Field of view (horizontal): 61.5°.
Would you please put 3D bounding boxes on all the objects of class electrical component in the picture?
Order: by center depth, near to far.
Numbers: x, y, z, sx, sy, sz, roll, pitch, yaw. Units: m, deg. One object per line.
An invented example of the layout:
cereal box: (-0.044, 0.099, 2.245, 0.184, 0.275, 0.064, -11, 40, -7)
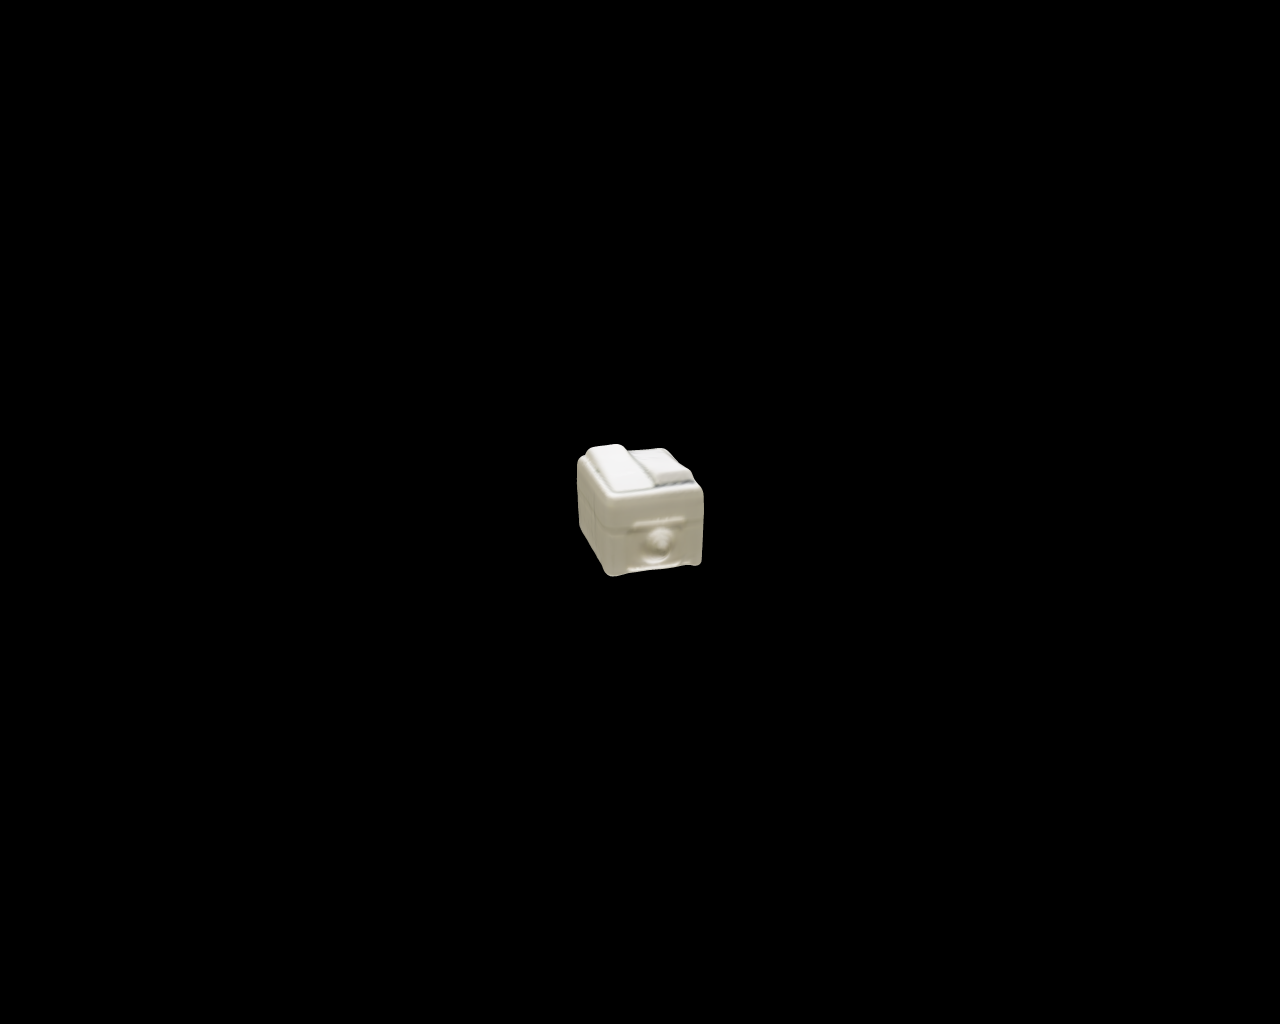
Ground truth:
electrical component: (0.001, -0.003, 0.650, 0.062, 0.061, 0.096, -6, 23, -14)
